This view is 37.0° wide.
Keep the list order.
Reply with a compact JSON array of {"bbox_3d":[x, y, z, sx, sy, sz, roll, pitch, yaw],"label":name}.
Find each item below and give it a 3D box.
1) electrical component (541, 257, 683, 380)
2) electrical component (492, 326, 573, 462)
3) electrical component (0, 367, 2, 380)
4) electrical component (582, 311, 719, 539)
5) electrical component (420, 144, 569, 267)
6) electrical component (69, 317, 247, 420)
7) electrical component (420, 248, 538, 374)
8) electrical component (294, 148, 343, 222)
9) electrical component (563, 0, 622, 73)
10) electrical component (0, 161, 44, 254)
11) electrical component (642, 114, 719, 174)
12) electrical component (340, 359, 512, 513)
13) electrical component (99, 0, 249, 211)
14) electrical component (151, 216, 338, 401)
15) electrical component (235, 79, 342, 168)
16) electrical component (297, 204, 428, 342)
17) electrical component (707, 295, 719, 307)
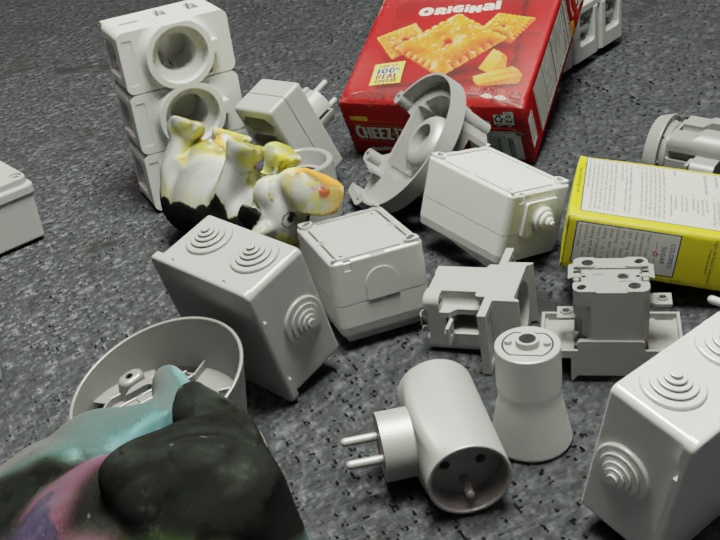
[{"bbox_3d":[0.145,0.027,0.623,0.081,0.063,0.042,-1,30,12],"label":"electrical component"},{"bbox_3d":[0.090,0.063,0.570,0.044,0.065,0.044,-6,30,3],"label":"electrical component"},{"bbox_3d":[-0.270,0.055,0.680,0.080,0.051,0.080,-6,30,3],"label":"electrical component"},{"bbox_3d":[0.153,0.077,0.501,0.100,0.099,0.048,-27,48,-31],"label":"electrical component"},{"bbox_3d":[0.097,-0.041,0.751,0.062,0.061,0.096,-14,33,-39],"label":"electrical component"},{"bbox_3d":[-0.108,0.077,0.592,0.099,0.064,0.099,-6,30,3],"label":"electrical component"},{"bbox_3d":[0.074,0.023,0.667,0.064,0.042,0.081,3,31,21],"label":"electrical component"},{"bbox_3d":[-0.043,-0.064,0.838,0.055,0.047,0.055,-6,30,3],"label":"electrical component"},{"bbox_3d":[0.187,-0.238,1.072,0.089,0.061,0.150,18,38,36],"label":"electrical component"},{"bbox_3d":[-0.329,-0.046,0.860,0.109,0.056,0.109,-29,36,-32],"label":"electrical component"},{"bbox_3d":[0.246,-0.084,0.799,0.057,0.058,0.078,17,37,31],"label":"electrical component"},{"bbox_3d":[0.030,0.089,0.560,0.079,0.044,0.077,-10,30,-5],"label":"electrical component"},{"bbox_3d":[-0.146,-0.134,0.878,0.089,0.150,0.062,-19,31,-20],"label":"electrical component"},{"bbox_3d":[-0.067,0.021,0.648,0.100,0.099,0.048,20,53,39],"label":"electrical component"},{"bbox_3d":[-0.046,-0.123,0.881,0.047,0.083,0.075,16,58,44],"label":"electrical component"},{"bbox_3d":[0.000,0.000,0.711,0.062,0.061,0.096,-15,24,-14],"label":"electrical component"},{"bbox_3d":[0.220,0.034,0.573,0.076,0.083,0.047,21,40,40],"label":"electrical component"}]
